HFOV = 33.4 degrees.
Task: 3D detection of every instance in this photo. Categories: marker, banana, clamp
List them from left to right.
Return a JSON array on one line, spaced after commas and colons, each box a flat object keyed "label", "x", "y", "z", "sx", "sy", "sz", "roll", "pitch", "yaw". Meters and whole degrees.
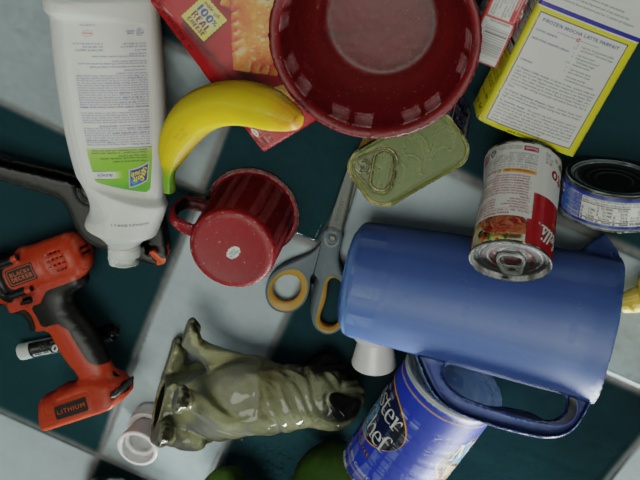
[{"label": "marker", "x": -0.267, "y": 0.108, "z": 1.134, "sx": 0.121, "sy": 0.020, "sz": 0.020, "roll": -13, "pitch": 114, "yaw": 19}, {"label": "clamp", "x": -0.213, "y": -0.063, "z": 1.021, "sx": 0.210, "sy": 0.036, "sz": 0.165, "roll": 42, "pitch": 111, "yaw": -14}, {"label": "banana", "x": -0.084, "y": -0.098, "z": 0.890, "sx": 0.198, "sy": 0.037, "sz": 0.069, "roll": -21, "pitch": 99, "yaw": 50}]

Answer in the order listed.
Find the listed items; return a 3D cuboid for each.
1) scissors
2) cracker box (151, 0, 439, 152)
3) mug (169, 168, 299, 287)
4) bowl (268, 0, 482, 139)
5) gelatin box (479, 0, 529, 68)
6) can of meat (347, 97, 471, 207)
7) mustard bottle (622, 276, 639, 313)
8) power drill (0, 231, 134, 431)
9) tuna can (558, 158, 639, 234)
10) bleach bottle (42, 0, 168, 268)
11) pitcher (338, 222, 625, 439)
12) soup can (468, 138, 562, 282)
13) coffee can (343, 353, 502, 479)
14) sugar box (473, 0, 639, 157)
[{"label": "scissors", "x": -0.007, "y": 0.001, "z": 1.022, "sx": 0.096, "sy": 0.016, "sz": 0.202, "roll": 4, "pitch": 118, "yaw": 9}, {"label": "cracker box", "x": -0.006, "y": -0.195, "z": 0.887, "sx": 0.214, "sy": 0.072, "sz": 0.164, "roll": -28, "pitch": 109, "yaw": 23}, {"label": "mug", "x": -0.084, "y": -0.013, "z": 0.994, "sx": 0.117, "sy": 0.081, "sz": 0.093, "roll": 18, "pitch": 120, "yaw": 2}, {"label": "bowl", "x": 0.044, "y": -0.162, "z": 0.821, "sx": 0.162, "sy": 0.055, "sz": 0.162, "roll": 4, "pitch": 118, "yaw": 8}, {"label": "gelatin box", "x": 0.148, "y": -0.191, "z": 0.854, "sx": 0.030, "sy": 0.073, "sz": 0.089, "roll": 22, "pitch": 119, "yaw": -1}, {"label": "can of meat", "x": 0.080, "y": -0.085, "z": 0.918, "sx": 0.102, "sy": 0.084, "sz": 0.057, "roll": -30, "pitch": 108, "yaw": 24}, {"label": "mustard bottle", "x": 0.359, "y": 0.033, "z": 0.935, "sx": 0.192, "sy": 0.058, "sz": 0.096, "roll": -16, "pitch": 117, "yaw": 20}, {"label": "power drill", "x": -0.287, "y": 0.098, "z": 1.094, "sx": 0.185, "sy": 0.057, "sz": 0.187, "roll": -19, "pitch": 101, "yaw": 23}, {"label": "tuna can", "x": 0.247, "y": -0.039, "z": 0.905, "sx": 0.086, "sy": 0.086, "sz": 0.034, "roll": 7, "pitch": 117, "yaw": 8}, {"label": "bleach bottle", "x": -0.189, "y": -0.095, "z": 0.958, "sx": 0.102, "sy": 0.068, "sz": 0.251, "roll": -1, "pitch": 111, "yaw": -8}, {"label": "pitcher", "x": 0.141, "y": 0.068, "z": 0.957, "sx": 0.243, "sy": 0.149, "sz": 0.145, "roll": 11, "pitch": 131, "yaw": 10}, {"label": "soup can", "x": 0.164, "y": -0.025, "z": 0.893, "sx": 0.068, "sy": 0.102, "sz": 0.068, "roll": 10, "pitch": 153, "yaw": 5}, {"label": "coffee can", "x": 0.098, "y": 0.183, "z": 1.046, "sx": 0.103, "sy": 0.102, "sz": 0.140, "roll": 28, "pitch": 120, "yaw": -3}, {"label": "sugar box", "x": 0.204, "y": -0.163, "z": 0.868, "sx": 0.093, "sy": 0.048, "sz": 0.176, "roll": 19, "pitch": 118, "yaw": -11}]
